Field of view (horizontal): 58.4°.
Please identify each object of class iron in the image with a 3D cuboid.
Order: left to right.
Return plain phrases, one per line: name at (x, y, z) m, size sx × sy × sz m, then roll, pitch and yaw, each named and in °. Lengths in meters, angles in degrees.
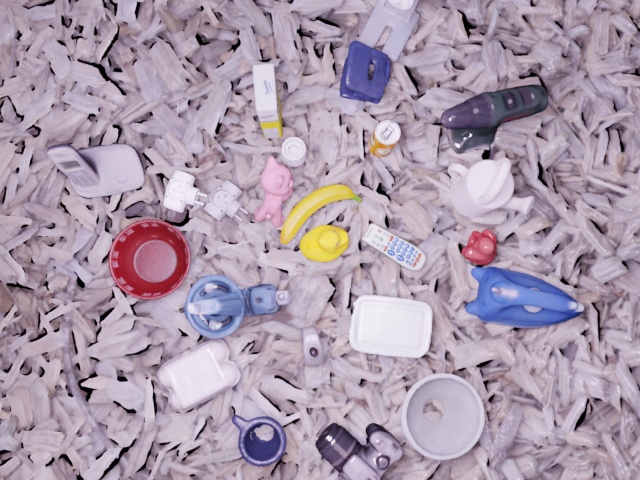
iron at (0.435, 0.122, 1.153) m, size 0.258 × 0.141 × 0.119 m, roll 10°, pitch 83°, yaw -2°

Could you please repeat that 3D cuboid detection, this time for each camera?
camera at (0.070, 0.415, 1.120) m, size 0.137 × 0.100 × 0.143 m, roll 43°, pitch 83°, yaw 2°

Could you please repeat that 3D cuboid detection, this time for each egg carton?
egg carton at (-0.240, 0.266, 1.134) m, size 0.150 × 0.069 × 0.107 m, roll -29°, pitch 86°, yaw -6°

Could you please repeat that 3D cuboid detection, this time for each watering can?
watering can at (0.342, -0.108, 1.146) m, size 0.173 × 0.194 × 0.101 m, roll 7°, pitch 83°, yaw -2°

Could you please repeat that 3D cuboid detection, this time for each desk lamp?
desk lamp at (0.179, -0.509, 1.171) m, size 0.118 × 0.213 × 0.203 m, roll 26°, pitch 83°, yaw 0°

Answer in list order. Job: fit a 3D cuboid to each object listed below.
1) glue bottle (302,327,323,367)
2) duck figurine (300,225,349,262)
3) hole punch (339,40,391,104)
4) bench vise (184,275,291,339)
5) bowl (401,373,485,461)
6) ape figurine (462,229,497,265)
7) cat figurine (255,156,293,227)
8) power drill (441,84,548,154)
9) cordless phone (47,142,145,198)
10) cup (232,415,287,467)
glue bottle at (-0.015, 0.209, 1.101) m, size 0.037 × 0.173 × 0.078 m, roll -10°, pitch 84°, yaw -4°
duck figurine at (0.011, 0.004, 1.169) m, size 0.104 × 0.086 × 0.077 m, roll -12°, pitch 84°, yaw -4°
hole punch at (0.098, -0.355, 1.211) m, size 0.101 × 0.091 × 0.109 m, roll 9°, pitch 83°, yaw -2°
bench vise at (-0.166, 0.109, 1.080) m, size 0.207 × 0.219 × 0.121 m, roll -25°, pitch 85°, yaw -5°
bowl at (0.239, 0.348, 1.150) m, size 0.167 × 0.074 × 0.167 m, roll 0°, pitch 84°, yaw -3°
ape figurine at (0.336, 0.015, 1.184) m, size 0.078 × 0.092 × 0.076 m, roll -22°, pitch 85°, yaw -5°
cat figurine at (-0.092, -0.098, 1.158) m, size 0.067 × 0.117 × 0.128 m, roll 13°, pitch 83°, yaw -1°
power drill at (0.328, -0.242, 1.153) m, size 0.229 × 0.208 × 0.075 m, roll -19°, pitch 85°, yaw -5°
cordless phone at (-0.431, -0.149, 1.110) m, size 0.147 × 0.185 × 0.094 m, roll -14°, pitch 84°, yaw -4°
cup at (-0.121, 0.376, 1.116) m, size 0.118 × 0.095 × 0.092 m, roll 38°, pitch 83°, yaw 1°
